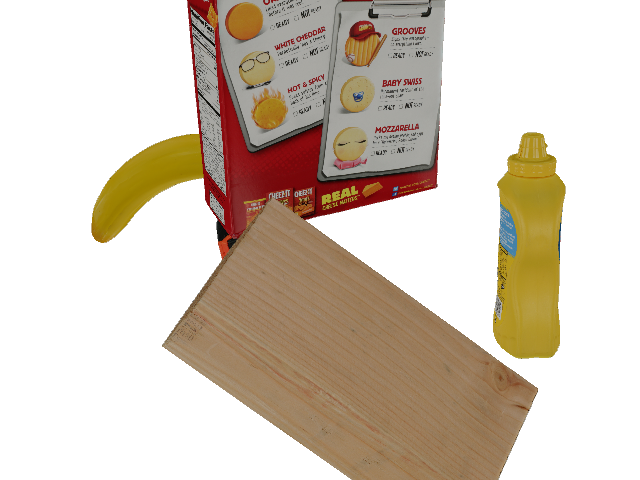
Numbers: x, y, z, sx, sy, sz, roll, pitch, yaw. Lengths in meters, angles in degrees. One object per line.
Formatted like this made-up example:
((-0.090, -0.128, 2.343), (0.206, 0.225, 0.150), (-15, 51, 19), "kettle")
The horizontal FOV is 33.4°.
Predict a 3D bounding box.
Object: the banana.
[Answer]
((-0.129, -0.048, 0.896), (0.198, 0.069, 0.037), (-15, 17, 29), "banana")

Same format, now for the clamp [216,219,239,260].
((-0.055, -0.033, 1.209), (0.120, 0.039, 0.171), (-3, 36, 26), "clamp")

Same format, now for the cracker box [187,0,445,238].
((-0.002, -0.123, 0.720), (0.164, 0.214, 0.072), (-15, 33, -21), "cracker box")

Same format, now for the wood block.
((0.017, 0.080, 0.671), (0.206, 0.090, 0.090), (36, -32, -5), "wood block")

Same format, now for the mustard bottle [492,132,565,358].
((0.183, 0.000, 0.939), (0.058, 0.192, 0.096), (-1, 18, 3), "mustard bottle")
